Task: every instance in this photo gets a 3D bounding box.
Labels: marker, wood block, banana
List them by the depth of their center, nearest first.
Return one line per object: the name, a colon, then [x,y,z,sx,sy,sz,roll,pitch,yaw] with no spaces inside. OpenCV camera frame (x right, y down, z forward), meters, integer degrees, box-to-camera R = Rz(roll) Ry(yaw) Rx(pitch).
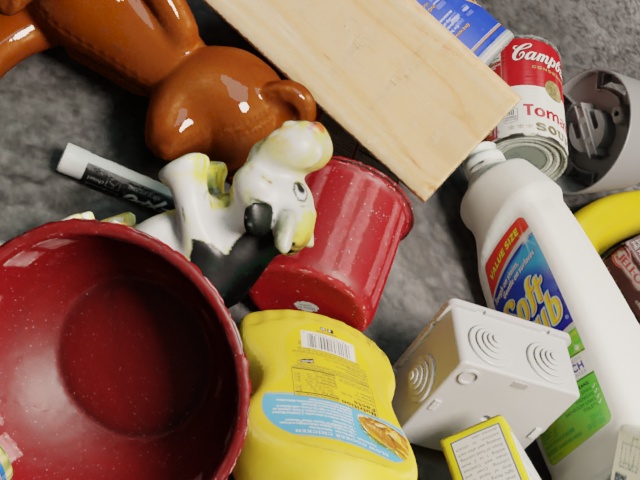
marker: [-0.103,-0.028,0.663,0.121,0.020,0.020,23,52,-16]
wood block: [0.022,-0.128,0.690,0.206,0.090,0.090,43,9,1]
banana: [0.239,-0.005,0.833,0.197,0.037,0.070,-7,64,-33]

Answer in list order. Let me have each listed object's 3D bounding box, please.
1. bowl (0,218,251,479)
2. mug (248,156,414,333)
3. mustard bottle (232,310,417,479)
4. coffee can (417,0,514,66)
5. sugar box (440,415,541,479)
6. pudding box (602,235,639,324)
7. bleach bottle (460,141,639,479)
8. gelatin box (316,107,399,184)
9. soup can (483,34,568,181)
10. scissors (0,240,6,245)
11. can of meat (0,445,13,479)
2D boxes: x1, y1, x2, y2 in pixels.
bowl: [-0.105,0.066,0.542,0.162,0.162,0.055,47,15,4]
mug: [-0.004,0.001,0.651,0.117,0.093,0.081,43,51,-30]
mustard bottle: [0.001,0.106,0.554,0.096,0.058,0.191,19,20,-13]
coffee can: [0.056,-0.159,0.781,0.140,0.103,0.102,44,50,1]
sugar box: [0.119,0.191,0.572,0.093,0.048,0.176,57,13,-38]
pudding box: [0.273,0.041,0.785,0.089,0.039,0.113,-20,73,-33]
bleach bottle: [0.153,0.045,0.725,0.067,0.103,0.251,-1,56,-34]
gelatin box: [0.016,-0.044,0.735,0.073,0.030,0.089,29,50,-13]
soup can: [0.154,-0.098,0.823,0.068,0.069,0.102,18,55,-20]
scissors: [-0.229,0.004,0.573,0.201,0.016,0.096,32,50,-8]
can of meat: [-0.208,0.105,0.495,0.102,0.058,0.083,45,48,3]
